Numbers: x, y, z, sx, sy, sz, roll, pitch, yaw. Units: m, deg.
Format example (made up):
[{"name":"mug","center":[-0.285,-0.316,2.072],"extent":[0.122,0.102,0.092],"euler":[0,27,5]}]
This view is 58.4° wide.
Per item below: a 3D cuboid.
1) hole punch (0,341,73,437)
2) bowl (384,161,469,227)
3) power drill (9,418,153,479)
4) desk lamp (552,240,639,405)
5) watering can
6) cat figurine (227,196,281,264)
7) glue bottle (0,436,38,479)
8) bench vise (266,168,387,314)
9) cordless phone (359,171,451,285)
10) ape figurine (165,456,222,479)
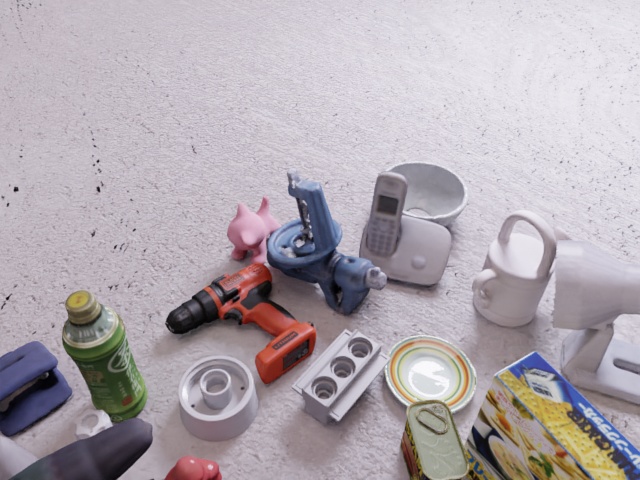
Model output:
[{"name":"hole punch","center":[-0.406,0.186,0.760],"extent":[0.100,0.091,0.109],"euler":[35,53,28]},{"name":"bowl","center":[0.185,-0.069,1.053],"extent":[0.167,0.075,0.167],"euler":[1,45,-1]},{"name":"power drill","center":[-0.263,0.289,0.579],"extent":[0.230,0.208,0.075],"euler":[-26,51,-25]},{"name":"desk lamp","center":[0.399,0.106,0.786],"extent":[0.203,0.214,0.118],"euler":[15,46,13]},{"name":"watering can","center":[0.307,0.032,0.871],"extent":[0.100,0.194,0.173],"euler":[31,51,26]},{"name":"cat figurine","center":[-0.113,-0.021,0.962],"extent":[0.067,0.118,0.128],"euler":[17,47,14]},{"name":"glue bottle","center":[-0.355,0.249,0.640],"extent":[0.078,0.173,0.037],"euler":[6,45,4]},{"name":"bench vise","center":[0.012,-0.005,0.878],"extent":[0.207,0.220,0.121],"euler":[13,46,11]},{"name":"cordless phone","center":[0.142,-0.021,0.924],"extent":[0.147,0.185,0.094],"euler":[11,45,9]},{"name":"ape figurine","center":[-0.151,0.286,0.669],"extent":[0.078,0.092,0.076],"euler":[-33,55,-30]}]
